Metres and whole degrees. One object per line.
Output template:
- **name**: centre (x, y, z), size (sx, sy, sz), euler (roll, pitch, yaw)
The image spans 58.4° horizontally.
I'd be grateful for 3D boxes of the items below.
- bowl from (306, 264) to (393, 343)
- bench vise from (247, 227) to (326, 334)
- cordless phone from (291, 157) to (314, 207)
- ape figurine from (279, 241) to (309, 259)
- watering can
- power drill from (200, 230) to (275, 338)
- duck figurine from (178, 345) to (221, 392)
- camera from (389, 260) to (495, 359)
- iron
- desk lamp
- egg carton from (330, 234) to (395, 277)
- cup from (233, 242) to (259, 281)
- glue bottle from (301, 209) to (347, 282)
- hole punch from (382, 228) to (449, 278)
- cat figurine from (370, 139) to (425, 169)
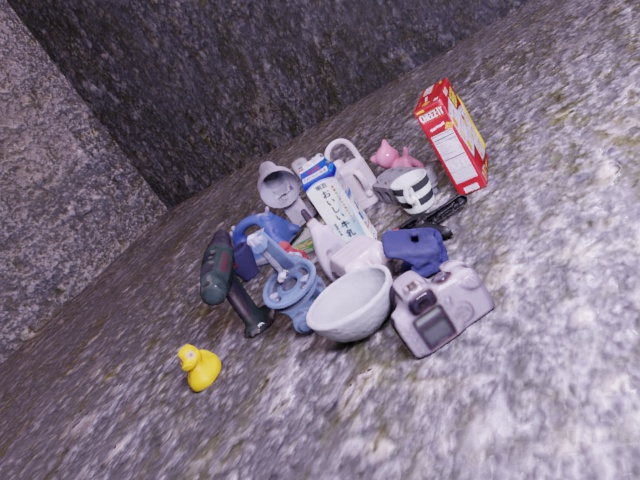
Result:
- **bowl**: centre (0.063, 0.120, 0.976), size (0.167, 0.075, 0.167), euler (-31, 18, 11)
- **bench vise**: centre (-0.078, 0.063, 1.137), size (0.121, 0.220, 0.207), euler (-36, 18, -4)
- **cordless phone**: centre (0.013, -0.178, 1.668), size (0.148, 0.185, 0.094), euler (-41, 19, -19)
- **ape figurine**: centre (-0.072, 0.044, 1.390), size (0.078, 0.092, 0.076), euler (-35, 18, -1)
- **watering can**: centre (0.078, -0.182, 1.544), size (0.101, 0.194, 0.172), euler (-44, 20, -27)
- **power drill**: centre (-0.186, 0.100, 1.253), size (0.075, 0.209, 0.229), euler (-30, 18, 14)
- **duck figurine**: centre (-0.257, 0.252, 1.185), size (0.077, 0.086, 0.104), euler (-31, 18, 11)
- **camera**: centre (0.160, 0.082, 0.860), size (0.143, 0.101, 0.136), euler (-35, 18, -1)
- **iron**: centre (-0.188, -0.008, 1.654), size (0.257, 0.142, 0.119), euler (-19, 23, 39)
- **desk lamp**: centre (-0.109, -0.138, 1.732), size (0.118, 0.214, 0.203), euler (-34, 18, 0)
- **egg carton**: centre (0.084, 0.045, 1.144), size (0.107, 0.069, 0.150), euler (-38, 18, -10)
- **cup**: centre (-0.217, 0.063, 1.596), size (0.091, 0.095, 0.117), euler (-35, 18, -1)
- **glue bottle**: centre (0.011, 0.004, 1.210), size (0.078, 0.173, 0.037), euler (-39, 18, -15)
- **hole punch**: centre (0.171, 0.015, 1.033), size (0.101, 0.091, 0.108), euler (-29, 18, 16)
- **cat figurine**: centre (0.202, -0.219, 1.547), size (0.067, 0.118, 0.127), euler (-44, 20, -28)
